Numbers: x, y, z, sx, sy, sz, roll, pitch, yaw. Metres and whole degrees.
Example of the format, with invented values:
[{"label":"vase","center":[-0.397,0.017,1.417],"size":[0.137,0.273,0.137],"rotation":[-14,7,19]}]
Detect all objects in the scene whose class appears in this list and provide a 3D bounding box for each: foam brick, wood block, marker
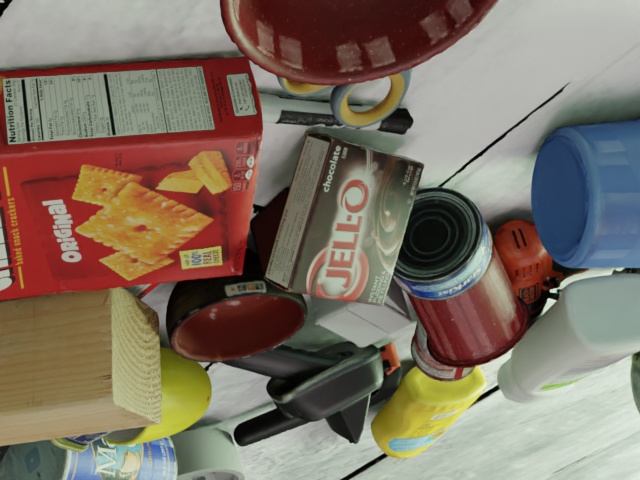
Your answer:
[{"label":"foam brick","center":[-0.005,0.001,0.822],"size":[0.078,0.053,0.051],"rotation":[11,140,-39]},{"label":"wood block","center":[-0.231,0.100,0.798],"size":[0.206,0.091,0.090],"rotation":[-9,159,12]},{"label":"marker","center":[0.010,-0.084,0.720],"size":[0.120,0.020,0.020],"rotation":[2,146,-28]}]

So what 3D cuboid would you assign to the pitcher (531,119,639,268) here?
[{"label":"pitcher","center":[0.295,-0.048,0.826],"size":[0.242,0.149,0.145],"rotation":[-3,163,-14]}]

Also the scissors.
[{"label":"scissors","center":[0.070,-0.131,0.664],"size":[0.202,0.016,0.096],"rotation":[-23,137,11]}]

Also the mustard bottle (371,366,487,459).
[{"label":"mustard bottle","center":[0.109,0.199,1.202],"size":[0.096,0.058,0.192],"rotation":[-11,151,-25]}]

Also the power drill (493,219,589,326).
[{"label":"power drill","center":[0.247,0.020,0.970],"size":[0.187,0.057,0.184],"rotation":[-18,153,3]}]

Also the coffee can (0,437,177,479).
[{"label":"coffee can","center":[-0.224,0.222,1.038],"size":[0.103,0.103,0.140],"rotation":[-33,146,28]}]

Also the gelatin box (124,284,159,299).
[{"label":"gelatin box","center":[-0.172,0.025,0.808],"size":[0.089,0.030,0.073],"rotation":[15,139,-41]}]

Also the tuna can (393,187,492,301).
[{"label":"tuna can","center":[0.090,0.002,0.836],"size":[0.086,0.086,0.033],"rotation":[-22,148,11]}]

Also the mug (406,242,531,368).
[{"label":"mug","center":[0.113,0.041,0.897],"size":[0.093,0.117,0.081],"rotation":[-34,121,-9]}]

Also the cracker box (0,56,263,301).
[{"label":"cracker box","center":[-0.150,-0.032,0.680],"size":[0.213,0.072,0.164],"rotation":[-6,148,-14]}]

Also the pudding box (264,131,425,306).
[{"label":"pudding box","center":[0.018,-0.013,0.763],"size":[0.089,0.039,0.113],"rotation":[11,96,-39]}]

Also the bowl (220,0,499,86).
[{"label":"bowl","center":[0.021,-0.155,0.571],"size":[0.162,0.055,0.162],"rotation":[-12,150,-7]}]

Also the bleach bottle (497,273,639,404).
[{"label":"bleach bottle","center":[0.225,0.108,1.009],"size":[0.102,0.068,0.251],"rotation":[-7,158,-18]}]

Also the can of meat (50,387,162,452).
[{"label":"can of meat","center":[-0.182,0.109,0.873],"size":[0.084,0.102,0.057],"rotation":[-28,148,16]}]

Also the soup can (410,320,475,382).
[{"label":"soup can","center":[0.124,0.082,1.004],"size":[0.068,0.068,0.102],"rotation":[-11,149,-9]}]

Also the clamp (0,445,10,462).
[{"label":"clamp","center":[-0.291,0.149,0.949],"size":[0.172,0.039,0.120],"rotation":[-36,138,20]}]

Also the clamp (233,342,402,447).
[{"label":"clamp","center":[0.012,0.171,1.129],"size":[0.164,0.036,0.210],"rotation":[0,147,-29]}]
